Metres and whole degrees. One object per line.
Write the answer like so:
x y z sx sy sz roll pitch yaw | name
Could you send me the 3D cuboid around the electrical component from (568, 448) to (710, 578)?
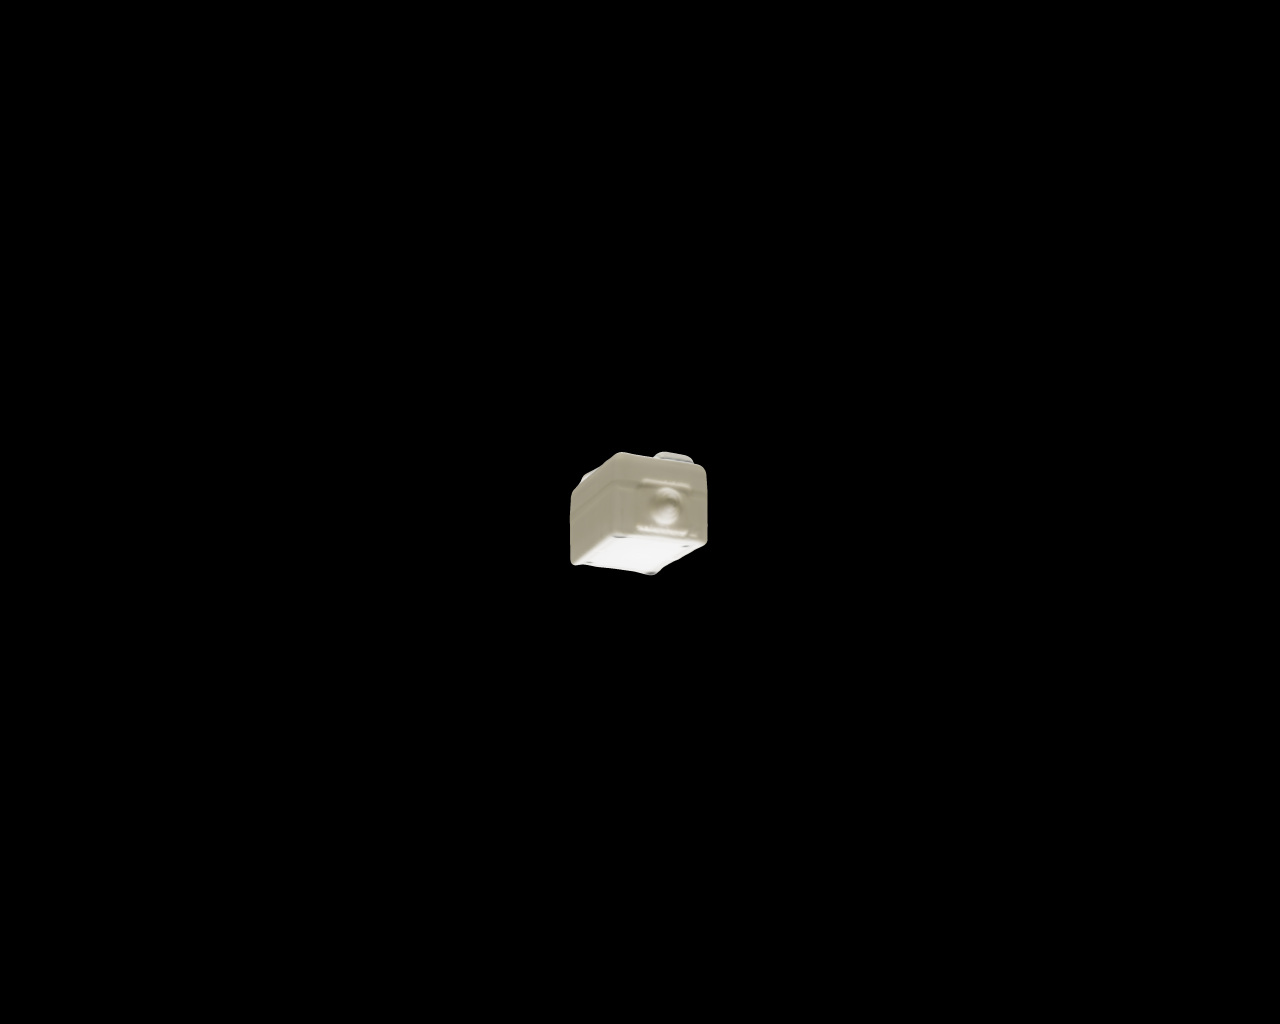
0.001 -0.003 0.650 0.062 0.061 0.096 8 -20 -22 | electrical component
